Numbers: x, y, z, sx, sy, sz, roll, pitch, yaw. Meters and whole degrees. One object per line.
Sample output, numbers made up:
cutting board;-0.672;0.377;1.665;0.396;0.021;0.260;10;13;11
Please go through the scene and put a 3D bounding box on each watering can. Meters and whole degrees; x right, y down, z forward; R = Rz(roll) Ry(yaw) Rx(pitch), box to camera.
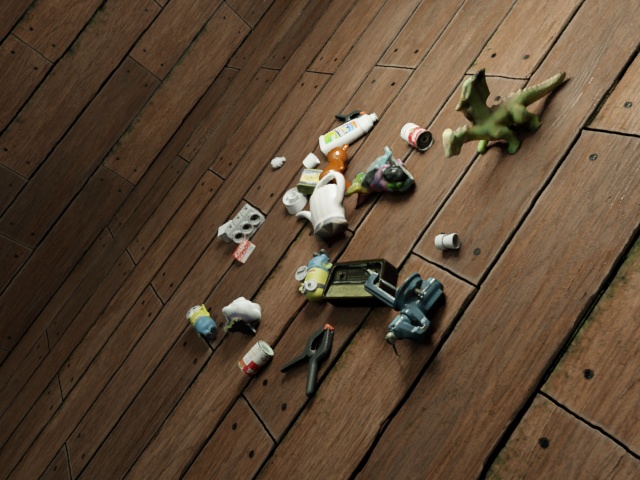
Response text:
watering can;0.006;-0.092;1.836;0.341;0.104;0.229;-47;43;50

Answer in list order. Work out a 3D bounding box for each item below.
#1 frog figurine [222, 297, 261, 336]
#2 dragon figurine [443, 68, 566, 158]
frog figurine;-0.278;0.252;1.846;0.137;0.120;0.163;-6;38;3
dragon figurine;0.501;-0.382;1.459;0.409;0.240;0.124;-51;32;5
